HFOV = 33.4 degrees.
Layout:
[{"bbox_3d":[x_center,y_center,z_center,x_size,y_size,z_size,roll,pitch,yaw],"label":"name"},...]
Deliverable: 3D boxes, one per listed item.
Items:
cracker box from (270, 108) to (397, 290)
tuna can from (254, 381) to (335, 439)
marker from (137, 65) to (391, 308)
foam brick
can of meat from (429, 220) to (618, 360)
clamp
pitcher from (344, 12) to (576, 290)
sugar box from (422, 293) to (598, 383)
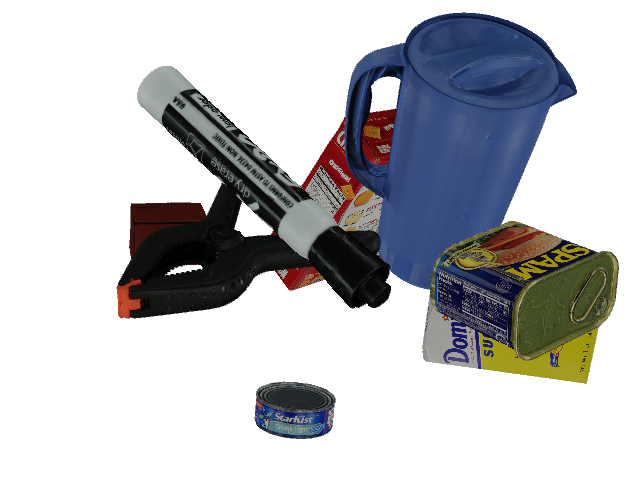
[{"bbox_3d":[0.050,-0.051,1.176,0.163,0.072,0.214,-16,-31,-43],"label":"cracker box"},{"bbox_3d":[-0.028,0.182,1.146,0.086,0.034,0.086,5,12,-1],"label":"tuna can"},{"bbox_3d":[-0.020,-0.019,0.368,0.121,0.020,0.020,43,21,24],"label":"marker"},{"bbox_3d":[-0.161,-0.007,1.126,0.078,0.051,0.053,-1,24,-14],"label":"foam brick"},{"bbox_3d":[0.138,0.030,0.731,0.101,0.057,0.084,-19,29,-34],"label":"can of meat"},{"bbox_3d":[-0.080,0.002,0.845,0.209,0.036,0.165,-23,41,-34],"label":"clamp"},{"bbox_3d":[0.110,-0.072,0.957,0.144,0.243,0.149,-32,58,-34],"label":"pitcher"},{"bbox_3d":[0.201,0.093,1.134,0.176,0.093,0.048,6,21,2],"label":"sugar box"}]
